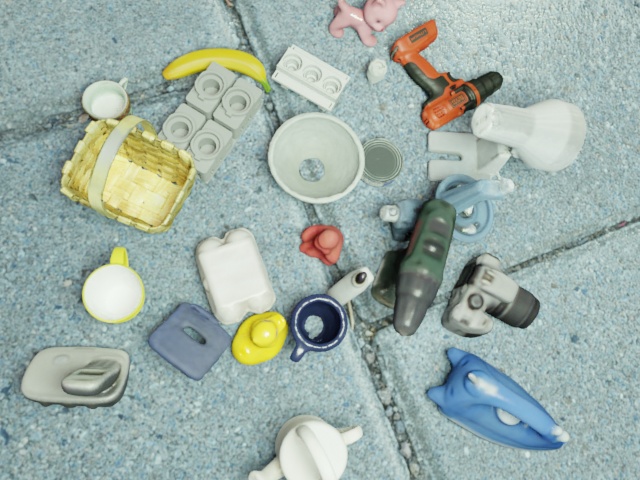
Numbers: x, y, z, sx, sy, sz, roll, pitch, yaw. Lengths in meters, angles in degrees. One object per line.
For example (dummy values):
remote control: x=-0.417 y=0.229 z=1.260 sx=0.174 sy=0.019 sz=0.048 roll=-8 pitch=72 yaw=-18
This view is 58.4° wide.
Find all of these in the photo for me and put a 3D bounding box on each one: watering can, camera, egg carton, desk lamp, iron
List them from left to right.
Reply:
egg carton: x=-0.142 y=0.060 z=0.950 sx=0.107 sy=0.069 sz=0.150 roll=-20 pitch=81 yaw=-12
watering can: x=-0.017 y=0.322 z=0.844 sx=0.101 sy=0.194 sz=0.173 roll=44 pitch=75 yaw=4
camera: x=0.303 y=0.110 z=0.987 sx=0.137 sy=0.100 sz=0.143 roll=29 pitch=75 yaw=-1
desk lamp: x=0.314 y=-0.169 z=0.994 sx=0.203 sy=0.213 sz=0.118 roll=2 pitch=77 yaw=-7
iron: x=0.314 y=0.277 z=0.929 sx=0.258 sy=0.141 sz=0.119 roll=30 pitch=75 yaw=0

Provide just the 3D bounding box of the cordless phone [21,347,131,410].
cordless phone: x=-0.361 y=0.198 z=0.827 sx=0.147 sy=0.185 sz=0.094 roll=1 pitch=77 yaw=-8

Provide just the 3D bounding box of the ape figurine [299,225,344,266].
ape figurine: x=0.009 y=0.003 z=0.973 sx=0.076 sy=0.092 sz=0.078 roll=-25 pitch=82 yaw=-13

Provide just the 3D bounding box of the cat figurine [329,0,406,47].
cat figurine: x=0.089 y=-0.425 z=1.070 sx=0.128 sy=0.117 sz=0.067 roll=12 pitch=76 yaw=-5

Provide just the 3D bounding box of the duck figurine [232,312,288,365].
duck figurine: x=-0.096 y=0.157 z=0.926 sx=0.105 sy=0.086 sz=0.077 roll=-39 pitch=85 yaw=-14

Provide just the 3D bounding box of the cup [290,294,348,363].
cup: x=-0.013 y=0.150 z=0.935 sx=0.091 sy=0.095 sz=0.118 roll=34 pitch=75 yaw=1

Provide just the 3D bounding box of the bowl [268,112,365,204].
bowl: x=-0.009 y=-0.135 z=1.011 sx=0.167 sy=0.074 sz=0.167 roll=2 pitch=77 yaw=-8

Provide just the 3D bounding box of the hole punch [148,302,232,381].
hole punch: x=-0.204 y=0.158 z=0.908 sx=0.108 sy=0.091 sz=0.101 roll=37 pitch=75 yaw=1

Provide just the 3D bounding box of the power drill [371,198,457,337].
power drill: x=0.148 y=0.054 z=0.922 sx=0.075 sy=0.208 sz=0.230 roll=22 pitch=75 yaw=-2

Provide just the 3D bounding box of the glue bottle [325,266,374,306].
glue bottle: x=0.054 y=0.071 z=0.923 sx=0.078 sy=0.173 sz=0.037 roll=-35 pitch=84 yaw=-14

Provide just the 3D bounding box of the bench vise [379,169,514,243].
bench vise: x=0.215 y=-0.045 z=0.948 sx=0.207 sy=0.219 sz=0.121 roll=-22 pitch=81 yaw=-12
